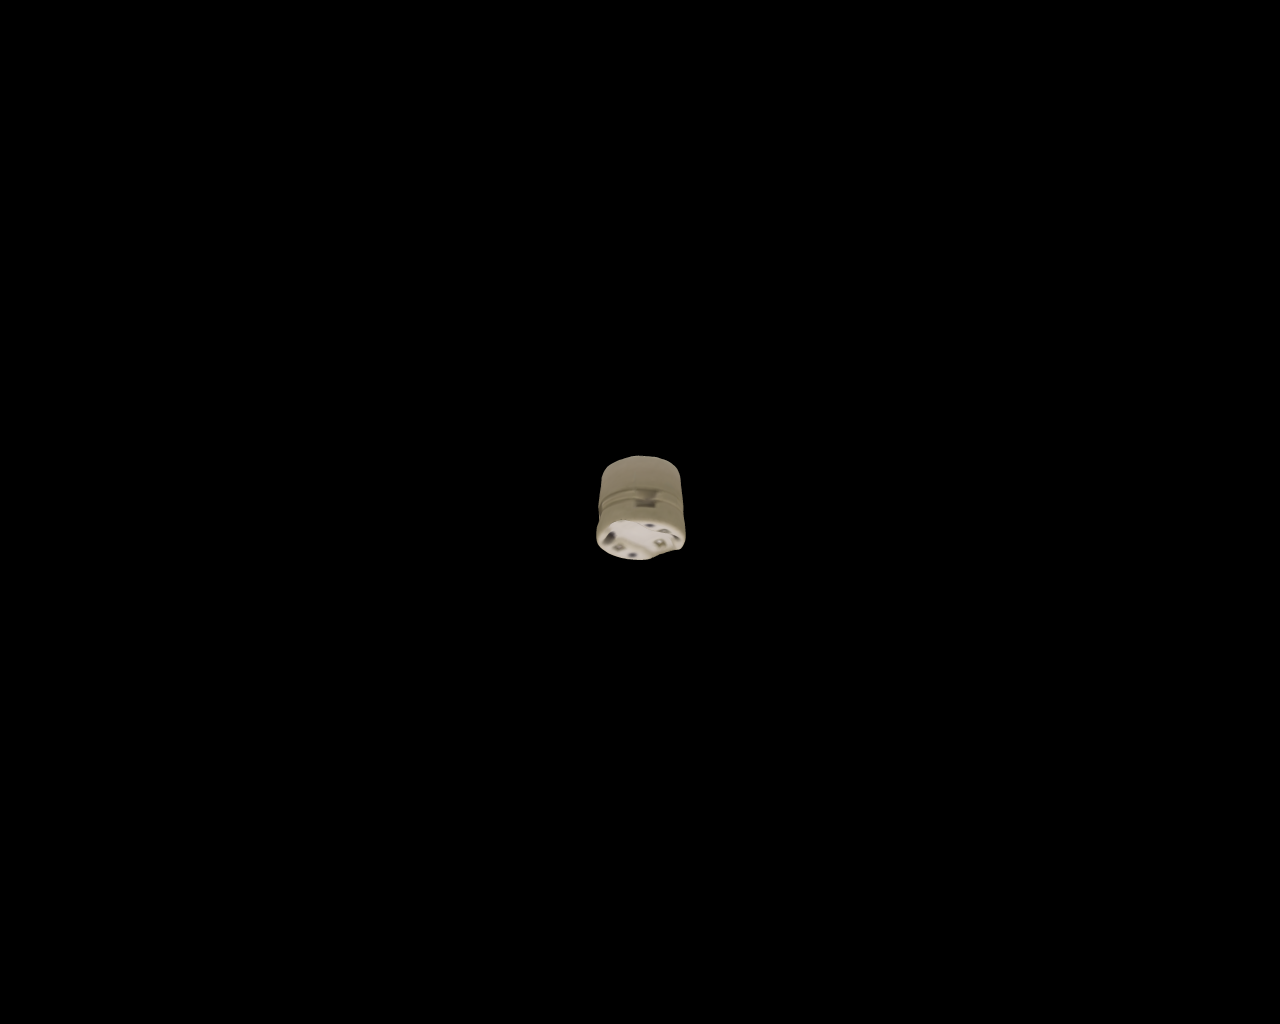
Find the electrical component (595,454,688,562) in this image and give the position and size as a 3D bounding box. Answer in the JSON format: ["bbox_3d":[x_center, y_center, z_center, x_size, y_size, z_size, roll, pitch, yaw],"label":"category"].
[{"bbox_3d":[0.001,-0.003,0.650,0.055,0.047,0.055,0,-30,0],"label":"electrical component"}]
